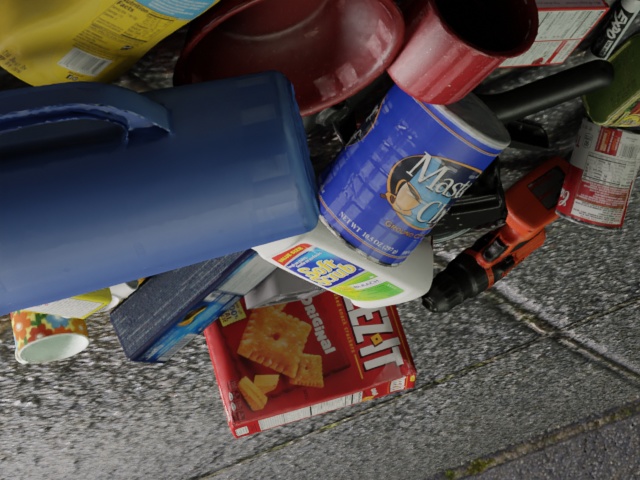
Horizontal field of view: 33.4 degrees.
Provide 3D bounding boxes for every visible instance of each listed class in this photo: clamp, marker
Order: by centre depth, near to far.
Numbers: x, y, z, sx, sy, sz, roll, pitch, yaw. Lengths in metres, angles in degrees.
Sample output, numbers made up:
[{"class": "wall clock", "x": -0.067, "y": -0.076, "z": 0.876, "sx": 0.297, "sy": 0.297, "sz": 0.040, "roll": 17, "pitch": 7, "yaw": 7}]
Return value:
[{"class": "clamp", "x": -0.005, "y": -0.105, "z": 0.845, "sx": 0.120, "sy": 0.039, "sz": 0.172, "roll": -30, "pitch": 162, "yaw": -25}, {"class": "marker", "x": 0.250, "y": -0.184, "z": 0.885, "sx": 0.020, "sy": 0.020, "sz": 0.121, "roll": -11, "pitch": 157, "yaw": -15}, {"class": "clamp", "x": 0.145, "y": -0.105, "z": 0.972, "sx": 0.210, "sy": 0.036, "sz": 0.164, "roll": -11, "pitch": 164, "yaw": -6}]

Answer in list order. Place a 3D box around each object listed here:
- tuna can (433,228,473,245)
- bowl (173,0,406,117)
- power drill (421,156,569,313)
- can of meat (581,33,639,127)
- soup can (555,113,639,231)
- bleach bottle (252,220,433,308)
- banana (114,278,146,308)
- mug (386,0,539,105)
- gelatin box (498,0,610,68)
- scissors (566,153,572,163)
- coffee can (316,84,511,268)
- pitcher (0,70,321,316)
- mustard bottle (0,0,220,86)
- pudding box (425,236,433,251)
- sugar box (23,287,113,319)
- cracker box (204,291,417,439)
[{"class": "tuna can", "x": 0.131, "y": -0.027, "z": 1.151, "sx": 0.086, "sy": 0.034, "sz": 0.086, "roll": -15, "pitch": 158, "yaw": -6}, {"class": "bowl", "x": -0.026, "y": -0.143, "z": 0.725, "sx": 0.162, "sy": 0.055, "sz": 0.162, "roll": -15, "pitch": 158, "yaw": -6}, {"class": "power drill", "x": 0.202, "y": -0.003, "z": 1.172, "sx": 0.184, "sy": 0.057, "sz": 0.188, "roll": -35, "pitch": 168, "yaw": -26}, {"class": "can of meat", "x": 0.302, "y": -0.144, "z": 0.971, "sx": 0.083, "sy": 0.057, "sz": 0.102, "roll": -2, "pitch": 154, "yaw": -29}, {"class": "soup can", "x": 0.279, "y": -0.067, "z": 1.051, "sx": 0.068, "sy": 0.069, "sz": 0.102, "roll": 1, "pitch": 110, "yaw": -38}, {"class": "bleach bottle", "x": -0.006, "y": 0.001, "z": 0.959, "sx": 0.103, "sy": 0.068, "sz": 0.250, "roll": -13, "pitch": 157, "yaw": 39}, {"class": "banana", "x": -0.187, "y": 0.070, "z": 1.147, "sx": 0.069, "sy": 0.037, "sz": 0.197, "roll": -36, "pitch": 160, "yaw": -4}, {"class": "mug", "x": 0.101, "y": -0.156, "z": 0.767, "sx": 0.117, "sy": 0.093, "sz": 0.082, "roll": -47, "pitch": -177, "yaw": -34}, {"class": "gelatin box", "x": 0.171, "y": -0.171, "z": 0.845, "sx": 0.089, "sy": 0.030, "sz": 0.073, "roll": -8, "pitch": 155, "yaw": -24}, {"class": "scissors", "x": 0.306, "y": -0.114, "z": 1.100, "sx": 0.096, "sy": 0.016, "sz": 0.201, "roll": -18, "pitch": 158, "yaw": 0}, {"class": "coffee can", "x": 0.072, "y": -0.062, "z": 0.875, "sx": 0.102, "sy": 0.103, "sz": 0.140, "roll": 11, "pitch": 127, "yaw": -50}, {"class": "pitcher", "x": -0.129, "y": -0.039, "z": 0.685, "sx": 0.243, "sy": 0.145, "sz": 0.149, "roll": -13, "pitch": -168, "yaw": 3}, {"class": "mustard bottle", "x": -0.104, "y": -0.157, "z": 0.630, "sx": 0.192, "sy": 0.058, "sz": 0.096, "roll": -29, "pitch": 157, "yaw": 27}, {"class": "pudding box", "x": 0.056, "y": 0.014, "z": 1.139, "sx": 0.113, "sy": 0.039, "sz": 0.090, "roll": 8, "pitch": 152, "yaw": -7}, {"class": "sugar box", "x": -0.253, "y": 0.007, "z": 0.864, "sx": 0.048, "sy": 0.093, "sz": 0.176, "roll": -29, "pitch": 156, "yaw": 25}, {"class": "cracker box", "x": -0.017, "y": 0.110, "z": 1.195, "sx": 0.213, "sy": 0.164, "sz": 0.072, "roll": -16, "pitch": 160, "yaw": -4}]
